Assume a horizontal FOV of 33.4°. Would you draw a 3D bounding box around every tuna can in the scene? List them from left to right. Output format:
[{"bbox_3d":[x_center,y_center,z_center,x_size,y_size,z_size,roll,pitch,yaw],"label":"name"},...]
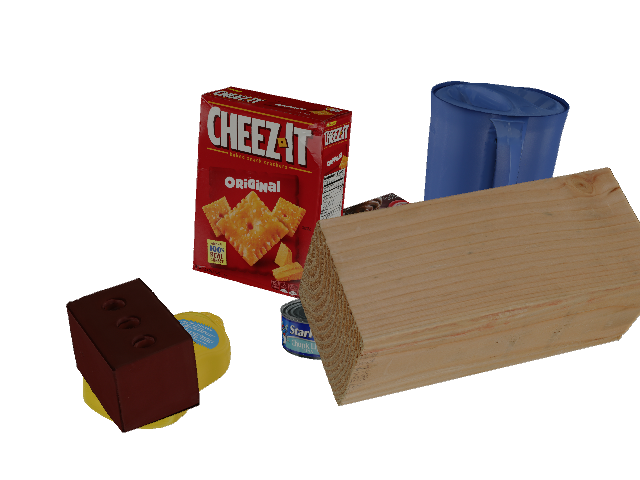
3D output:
[{"bbox_3d":[0.009,0.072,0.890,0.086,0.034,0.086,-1,11,0],"label":"tuna can"}]

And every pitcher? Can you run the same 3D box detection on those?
[{"bbox_3d":[0.163,-0.029,1.063,0.148,0.243,0.145,-16,30,-42],"label":"pitcher"}]

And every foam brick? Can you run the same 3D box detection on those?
[{"bbox_3d":[-0.116,0.070,0.656,0.052,0.051,0.078,-19,37,-28],"label":"foam brick"}]

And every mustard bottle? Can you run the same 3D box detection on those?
[{"bbox_3d":[-0.141,0.113,1.027,0.096,0.058,0.191,9,20,18],"label":"mustard bottle"}]

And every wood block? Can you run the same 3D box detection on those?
[{"bbox_3d":[0.100,0.028,0.690,0.205,0.091,0.090,-11,-31,-17],"label":"wood block"}]

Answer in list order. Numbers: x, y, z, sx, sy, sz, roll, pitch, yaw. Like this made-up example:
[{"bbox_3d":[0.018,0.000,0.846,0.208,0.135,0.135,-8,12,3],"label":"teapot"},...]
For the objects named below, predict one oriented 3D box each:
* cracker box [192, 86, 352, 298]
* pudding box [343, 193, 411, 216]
[{"bbox_3d":[-0.059,-0.053,1.212,0.164,0.214,0.072,15,22,25],"label":"cracker box"},{"bbox_3d":[0.090,-0.024,1.530,0.113,0.039,0.090,-21,36,-31],"label":"pudding box"}]
